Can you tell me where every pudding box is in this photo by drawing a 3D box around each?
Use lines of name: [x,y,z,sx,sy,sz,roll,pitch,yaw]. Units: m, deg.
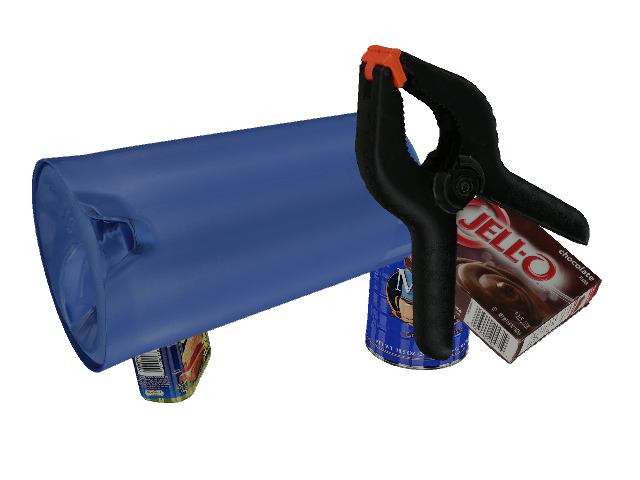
pudding box: [0.131,0.023,0.776,0.089,0.114,0.039,-32,-26,-27]

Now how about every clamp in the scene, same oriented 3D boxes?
clamp: [0.063,-0.020,0.564,0.171,0.120,0.039,48,-15,-23]

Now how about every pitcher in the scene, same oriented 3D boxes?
pitcher: [-0.060,-0.009,0.705,0.242,0.145,0.149,-15,40,-27]

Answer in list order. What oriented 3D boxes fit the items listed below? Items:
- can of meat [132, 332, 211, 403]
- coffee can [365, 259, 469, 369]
can of meat: [-0.141,0.091,1.000,0.057,0.084,0.102,-1,26,12]
coffee can: [0.097,0.038,1.024,0.103,0.140,0.103,2,24,-1]
